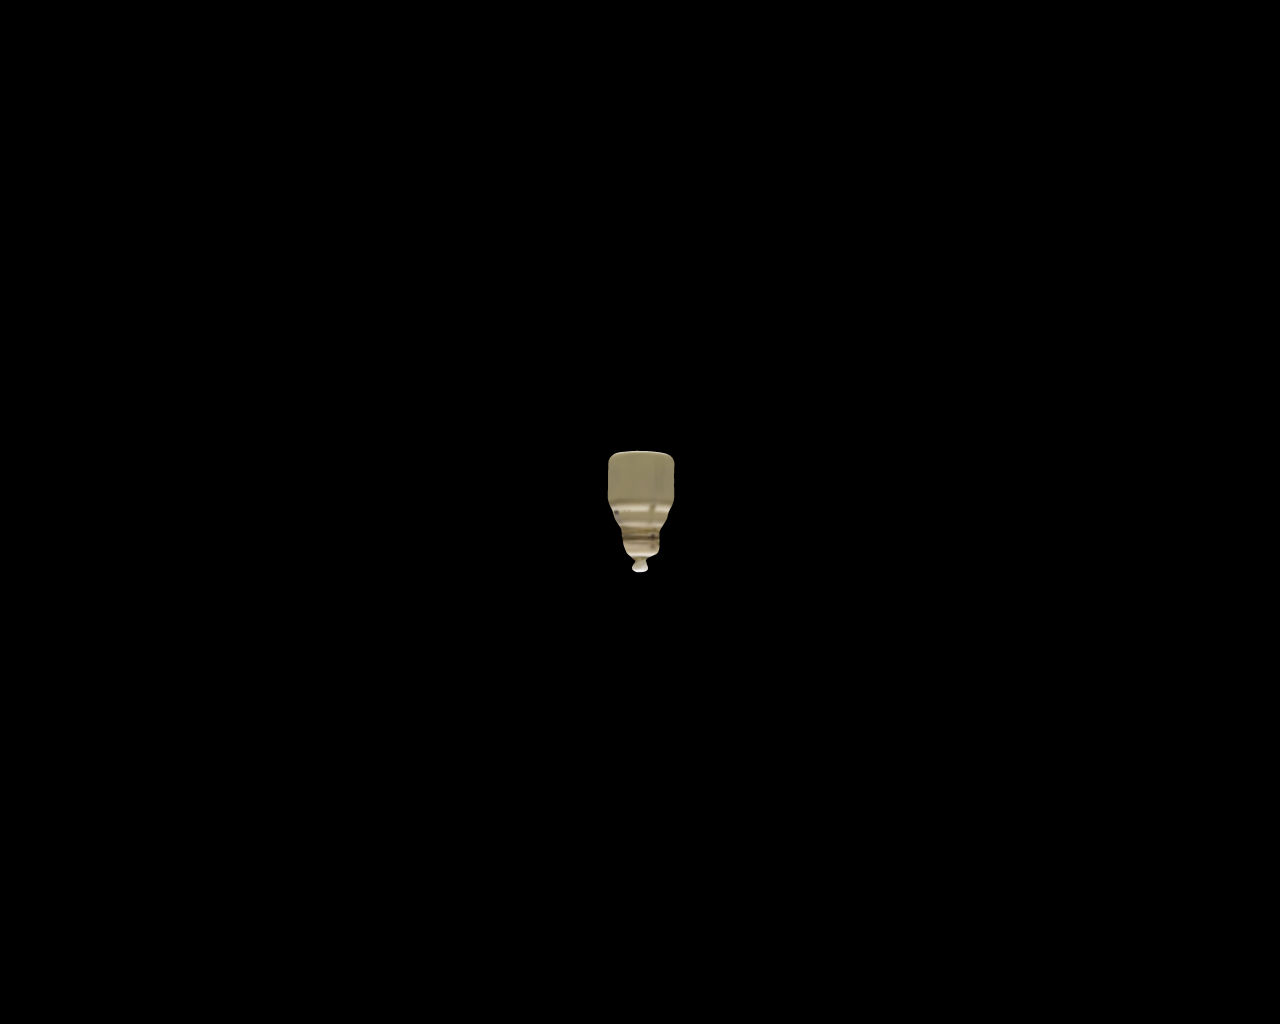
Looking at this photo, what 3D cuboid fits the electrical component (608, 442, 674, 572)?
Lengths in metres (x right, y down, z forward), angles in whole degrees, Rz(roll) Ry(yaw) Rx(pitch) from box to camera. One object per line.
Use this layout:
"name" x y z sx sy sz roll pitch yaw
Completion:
"electrical component" 0.001 -0.003 0.650 0.040 0.078 0.040 0 -4 0
